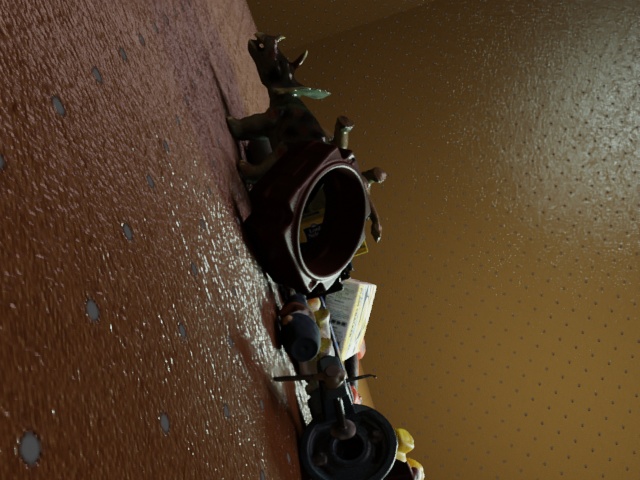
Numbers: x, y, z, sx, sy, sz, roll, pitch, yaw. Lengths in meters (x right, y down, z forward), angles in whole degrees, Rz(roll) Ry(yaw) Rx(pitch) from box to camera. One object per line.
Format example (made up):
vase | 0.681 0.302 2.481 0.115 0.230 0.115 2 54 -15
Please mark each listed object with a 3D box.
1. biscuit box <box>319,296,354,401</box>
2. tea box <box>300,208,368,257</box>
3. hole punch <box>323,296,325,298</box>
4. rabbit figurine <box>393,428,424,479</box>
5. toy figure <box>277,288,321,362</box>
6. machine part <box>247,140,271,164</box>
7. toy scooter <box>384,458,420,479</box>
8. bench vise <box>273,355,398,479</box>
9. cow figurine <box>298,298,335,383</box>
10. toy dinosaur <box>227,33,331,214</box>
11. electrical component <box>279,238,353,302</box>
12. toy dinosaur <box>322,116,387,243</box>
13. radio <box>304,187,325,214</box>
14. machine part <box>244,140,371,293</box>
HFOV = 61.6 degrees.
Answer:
biscuit box | 0.005 0.205 0.988 0.059 0.063 0.202 65 8 -79
tea box | -0.002 -0.003 1.049 0.068 0.170 0.098 -99 170 -71
hole punch | -0.005 0.132 1.207 0.142 0.092 0.115 55 47 -88
rabbit figurine | 0.148 0.484 1.111 0.173 0.162 0.122 37 27 -45
toy figure | -0.034 0.125 0.808 0.154 0.058 0.064 -114 -169 -70
machine part | -0.089 -0.120 1.037 0.079 0.079 0.243 67 7 -64
toy scooter | 0.083 0.368 0.779 0.184 0.135 0.075 44 30 -81
bench vise | 0.025 0.226 0.686 0.224 0.129 0.240 -102 -179 -53
cow figurine | -0.009 0.167 0.900 0.167 0.068 0.098 -95 173 -62
toy dinosaur | -0.048 -0.161 0.943 0.131 0.192 0.405 56 15 -72
electrical component | -0.010 0.048 0.957 0.115 0.134 0.058 -107 179 -59
toy dinosaur | 0.009 -0.178 1.218 0.471 0.105 0.198 60 -35 22
radio | -0.030 -0.044 1.150 0.073 0.131 0.229 -100 172 -68
machine part | -0.010 -0.036 0.835 0.201 0.087 0.201 -51 141 -30
